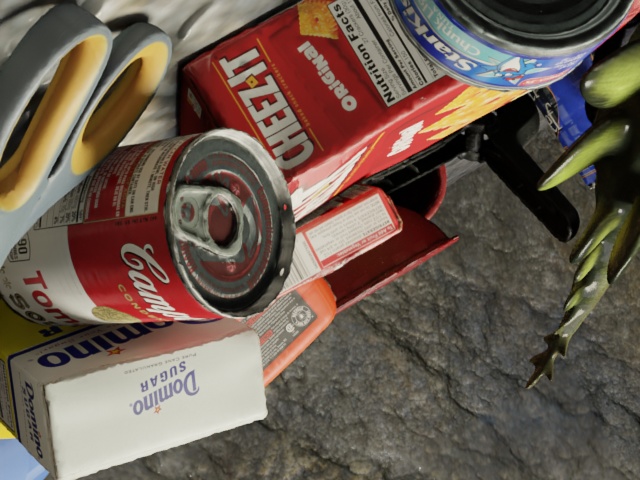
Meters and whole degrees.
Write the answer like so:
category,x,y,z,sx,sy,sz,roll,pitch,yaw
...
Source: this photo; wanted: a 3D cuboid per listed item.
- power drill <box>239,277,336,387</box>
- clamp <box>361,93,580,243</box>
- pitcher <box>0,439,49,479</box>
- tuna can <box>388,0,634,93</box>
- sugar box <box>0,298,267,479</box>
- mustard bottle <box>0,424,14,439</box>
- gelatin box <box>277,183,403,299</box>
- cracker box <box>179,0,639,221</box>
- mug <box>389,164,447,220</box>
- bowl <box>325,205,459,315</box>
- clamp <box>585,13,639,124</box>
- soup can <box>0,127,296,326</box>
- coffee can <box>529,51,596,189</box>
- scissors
category,x,y,z,sx,sy,sz,roll,pitch,yaw
power drill,-0.080,0.053,0.729,0.184,0.057,0.188,-46,-157,-9
clamp,0.109,-0.078,0.821,0.210,0.164,0.036,-81,177,-49
pitcher,-0.286,0.163,0.648,0.149,0.145,0.242,13,-153,30
tuna can,0.068,-0.098,0.374,0.086,0.086,0.034,-31,175,-18
sugar box,-0.107,0.048,0.478,0.093,0.048,0.177,-13,-167,-32
mustard bottle,-0.157,0.062,0.634,0.191,0.058,0.096,-39,175,-22
gelatin box,-0.004,0.001,0.599,0.089,0.030,0.073,-28,-171,-6
cracker box,0.041,-0.080,0.510,0.213,0.072,0.164,-31,176,-11
mug,0.054,-0.038,0.934,0.093,0.117,0.081,7,175,-9
bowl,0.023,0.018,0.810,0.162,0.055,0.162,-31,176,-3
clamp,0.195,-0.148,0.695,0.120,0.039,0.172,18,122,-46
soup can,-0.070,-0.002,0.405,0.102,0.068,0.068,-6,-167,35
coffee can,0.210,-0.124,0.805,0.103,0.140,0.103,-32,177,-2
scissors,-0.105,0.000,0.363,0.202,0.016,0.096,-56,172,37
